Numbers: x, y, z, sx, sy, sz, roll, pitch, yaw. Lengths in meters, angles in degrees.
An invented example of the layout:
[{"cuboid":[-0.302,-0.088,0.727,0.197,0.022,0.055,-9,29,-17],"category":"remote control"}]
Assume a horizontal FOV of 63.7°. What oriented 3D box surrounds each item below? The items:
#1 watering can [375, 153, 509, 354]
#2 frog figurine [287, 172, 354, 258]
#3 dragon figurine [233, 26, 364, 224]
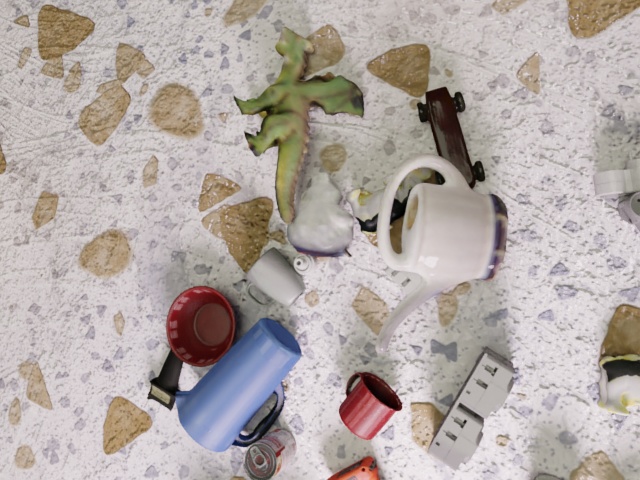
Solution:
[{"cuboid":[0.203,0.026,0.882,0.224,0.103,0.350,8,83,-5],"category":"watering can"},{"cuboid":[0.003,-0.050,0.988,0.138,0.123,0.159,10,98,38],"category":"frog figurine"},{"cuboid":[-0.028,-0.250,1.030,0.242,0.121,0.416,-23,71,5],"category":"dragon figurine"}]
